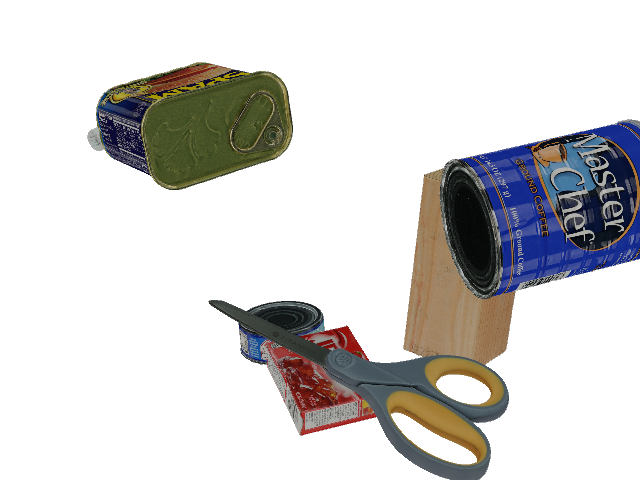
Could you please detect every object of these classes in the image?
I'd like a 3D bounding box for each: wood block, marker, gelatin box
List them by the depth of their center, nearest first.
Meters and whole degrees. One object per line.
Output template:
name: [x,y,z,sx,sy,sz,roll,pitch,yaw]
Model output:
gelatin box: [0.004,0.110,0.857,0.073,0.030,0.089,-10,36,-17]
marker: [-0.150,-0.107,0.923,0.020,0.020,0.120,0,25,41]
wood block: [0.161,0.028,1.177,0.090,0.206,0.090,19,25,33]

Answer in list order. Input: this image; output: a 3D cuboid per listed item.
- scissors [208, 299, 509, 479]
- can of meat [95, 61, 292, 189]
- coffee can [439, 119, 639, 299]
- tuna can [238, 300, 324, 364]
scissors: [0.032,0.073,0.665,0.202,0.016,0.096,37,47,27]
can of meat: [-0.083,-0.077,0.683,0.101,0.057,0.084,-21,24,-28]
coffee can: [0.170,-0.023,0.769,0.140,0.103,0.103,-13,3,-12]
tuna can: [-0.038,0.091,1.058,0.086,0.034,0.086,-3,19,1]
